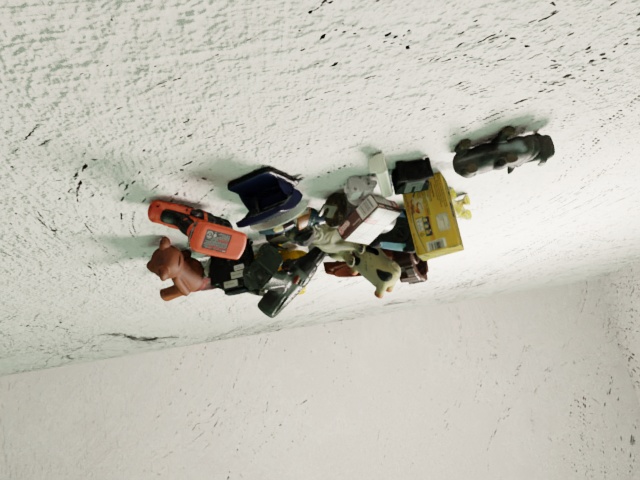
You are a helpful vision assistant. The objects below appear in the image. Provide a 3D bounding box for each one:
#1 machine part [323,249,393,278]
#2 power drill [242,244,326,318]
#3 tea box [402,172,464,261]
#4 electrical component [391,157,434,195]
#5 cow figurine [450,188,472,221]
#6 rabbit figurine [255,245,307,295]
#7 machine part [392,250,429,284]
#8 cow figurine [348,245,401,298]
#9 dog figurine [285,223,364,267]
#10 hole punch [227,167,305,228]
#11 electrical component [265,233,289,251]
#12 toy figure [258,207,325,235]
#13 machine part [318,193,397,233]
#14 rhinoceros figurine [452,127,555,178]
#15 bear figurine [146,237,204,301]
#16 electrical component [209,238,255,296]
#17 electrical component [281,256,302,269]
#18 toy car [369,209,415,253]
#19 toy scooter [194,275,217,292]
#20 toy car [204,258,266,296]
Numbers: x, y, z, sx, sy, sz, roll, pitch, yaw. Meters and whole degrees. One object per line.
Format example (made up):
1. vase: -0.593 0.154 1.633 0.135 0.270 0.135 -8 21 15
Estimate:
1. machine part: 0.122 0.048 1.582 0.202 0.087 0.201 -21 160 28
2. power drill: -0.090 0.077 1.318 0.232 0.086 0.207 -51 157 -1
3. tea box: 0.244 -0.050 1.171 0.098 0.169 0.068 -15 161 21
4. electrical component: 0.185 -0.123 1.107 0.075 0.048 0.119 -8 162 -5
5. cow figurine: 0.291 -0.079 1.295 0.098 0.068 0.167 -16 163 38
6. rabbit figurine: -0.121 0.078 1.493 0.173 0.122 0.162 5 161 5
7. machine part: 0.247 0.038 1.484 0.056 0.179 0.179 -14 164 26
8. cow figurine: 0.131 0.042 1.408 0.085 0.195 0.127 -15 142 -49
9. dog figurine: -0.002 -0.008 1.318 0.191 0.121 0.172 6 151 -12
10. hole punch: -0.101 -0.073 1.032 0.142 0.092 0.115 -22 164 27
11. electrical component: -0.090 -0.004 1.346 0.102 0.045 0.078 -19 163 27
12. toy figure: -0.063 -0.044 1.192 0.155 0.064 0.057 -10 154 0
13. machine part: 0.092 -0.059 1.213 0.243 0.079 0.079 7 157 -42
14. rhinoceros figurine: 0.353 -0.161 1.034 0.190 0.073 0.112 -13 163 9
15. bear figurine: -0.370 0.073 1.308 0.132 0.120 0.195 -11 163 15
16. electrical component: -0.220 0.072 1.364 0.115 0.134 0.058 -12 163 13
17. electrical component: -0.077 0.080 1.418 0.094 0.063 0.021 -20 -162 -21
18. toy car: 0.187 -0.024 1.355 0.162 0.109 0.103 -1 -177 2
19. toy scooter: -0.311 0.101 1.516 0.184 0.075 0.135 -1 162 -40
20. toy car: -0.214 0.092 1.422 0.202 0.073 0.056 16 163 19
